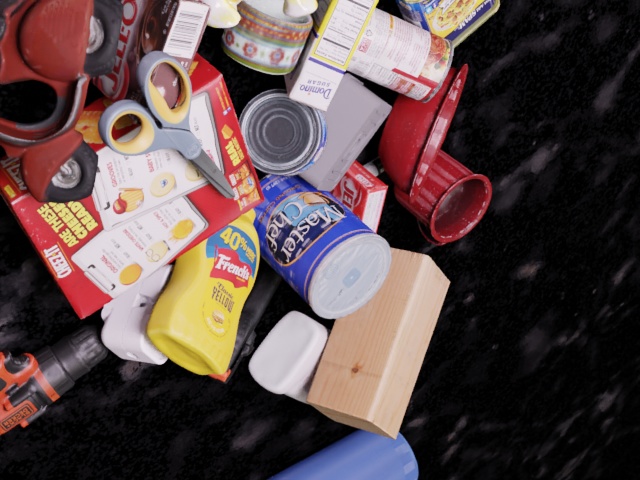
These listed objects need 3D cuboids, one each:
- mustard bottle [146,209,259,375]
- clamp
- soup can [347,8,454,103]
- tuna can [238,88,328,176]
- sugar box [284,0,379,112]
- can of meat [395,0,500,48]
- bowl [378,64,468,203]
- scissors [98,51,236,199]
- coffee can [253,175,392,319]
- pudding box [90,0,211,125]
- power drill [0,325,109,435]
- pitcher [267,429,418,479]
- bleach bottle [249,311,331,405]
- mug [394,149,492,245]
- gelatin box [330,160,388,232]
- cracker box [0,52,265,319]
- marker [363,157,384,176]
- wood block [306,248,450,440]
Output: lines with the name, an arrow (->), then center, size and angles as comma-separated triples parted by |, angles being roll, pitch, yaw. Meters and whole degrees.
mustard bottle -> -0.105, 0.031, 1.067 | 0.096, 0.058, 0.191 | 44, 51, -40
clamp -> -0.091, 0.113, 1.172 | 0.171, 0.039, 0.120 | -55, 163, -55
soup can -> 0.071, -0.186, 1.055 | 0.102, 0.068, 0.069 | 20, 111, -17
tuna can -> -0.037, -0.105, 1.040 | 0.086, 0.086, 0.033 | -54, 175, 9
sugar box -> 0.020, -0.215, 0.990 | 0.048, 0.093, 0.176 | 18, 113, -14
can of meat -> 0.127, -0.252, 1.094 | 0.102, 0.057, 0.084 | -41, 141, -7
bowl -> 0.105, -0.124, 1.154 | 0.162, 0.055, 0.162 | 24, 89, -81
scissors -> -0.127, -0.072, 0.896 | 0.096, 0.016, 0.202 | -40, 147, -20
coffee can -> -0.007, 0.001, 1.122 | 0.102, 0.140, 0.103 | -25, 138, -26
pudding box -> -0.144, -0.163, 0.886 | 0.039, 0.090, 0.114 | 3, 120, -47
power drill -> -0.301, 0.106, 1.003 | 0.184, 0.057, 0.187 | -37, 142, -13
pitcher -> 0.011, 0.355, 1.483 | 0.242, 0.149, 0.145 | -26, 122, -30
bleach bottle -> 0.012, 0.176, 1.360 | 0.102, 0.068, 0.250 | -53, 145, -3
mug -> 0.140, -0.048, 1.267 | 0.093, 0.082, 0.117 | -22, 136, -29
gelatin box -> 0.034, -0.040, 1.180 | 0.030, 0.073, 0.089 | -16, 133, -33
cracker box -> -0.170, -0.052, 0.976 | 0.213, 0.072, 0.164 | -34, 139, -15
marker -> 0.097, -0.104, 1.227 | 0.121, 0.020, 0.020 | -32, 140, -18
wood block -> 0.071, 0.119, 1.276 | 0.090, 0.091, 0.206 | 44, 63, -55
